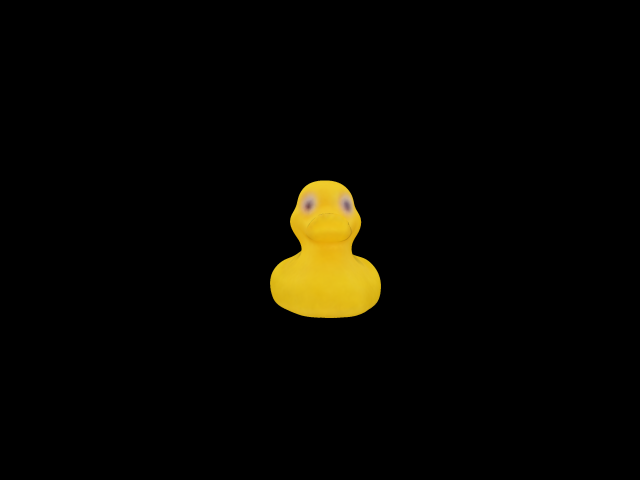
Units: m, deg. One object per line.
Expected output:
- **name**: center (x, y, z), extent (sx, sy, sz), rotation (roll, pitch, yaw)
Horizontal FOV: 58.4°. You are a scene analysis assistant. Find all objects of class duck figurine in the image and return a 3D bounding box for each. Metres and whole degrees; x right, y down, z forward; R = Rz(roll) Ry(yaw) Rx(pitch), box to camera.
- **duck figurine**: center (0.004, 0.001, 0.400), extent (0.077, 0.086, 0.104), rotation (0, 7, -3)
